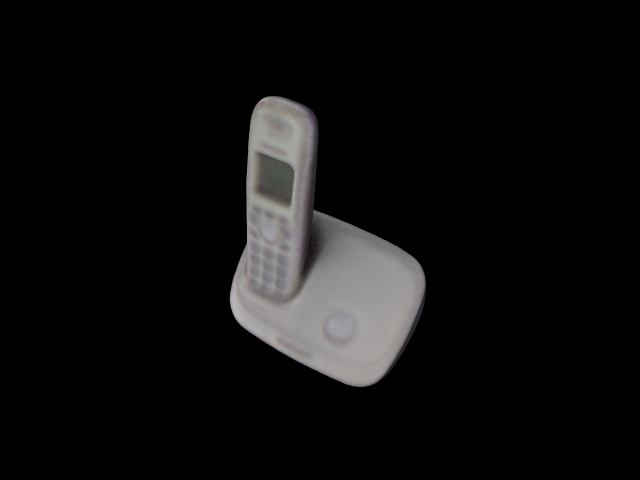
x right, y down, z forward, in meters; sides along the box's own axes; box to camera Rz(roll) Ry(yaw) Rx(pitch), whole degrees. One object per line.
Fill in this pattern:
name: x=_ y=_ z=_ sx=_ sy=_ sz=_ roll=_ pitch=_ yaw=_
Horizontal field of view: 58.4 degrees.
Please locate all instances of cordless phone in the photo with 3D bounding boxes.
cordless phone: x=0.004 y=0.001 z=0.400 sx=0.147 sy=0.185 sz=0.094 roll=22 pitch=45 yaw=24
